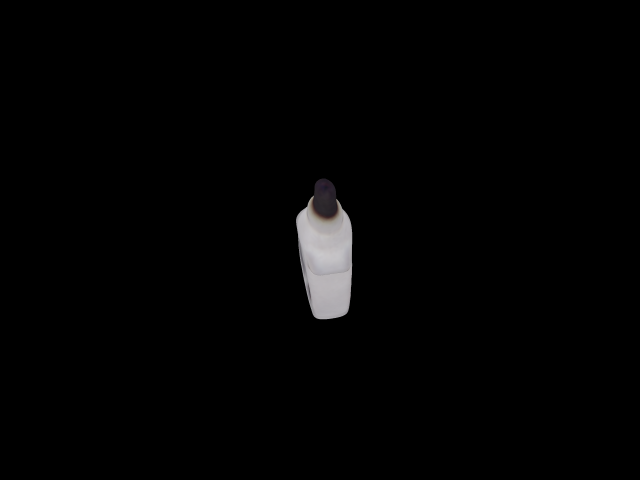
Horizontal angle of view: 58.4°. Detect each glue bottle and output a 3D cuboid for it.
[{"bbox_3d":[0.004,0.001,0.400,0.037,0.173,0.078,-10,70,-3],"label":"glue bottle"}]
